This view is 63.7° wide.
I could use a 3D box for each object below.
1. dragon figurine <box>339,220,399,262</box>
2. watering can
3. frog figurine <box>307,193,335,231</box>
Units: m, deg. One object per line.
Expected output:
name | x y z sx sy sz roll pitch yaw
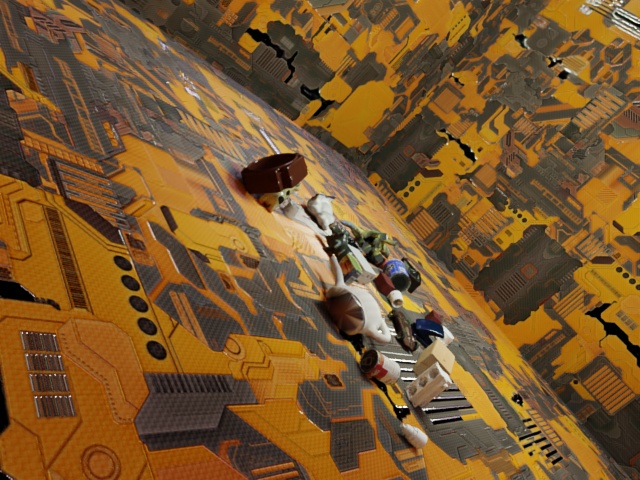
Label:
dragon figurine | 0.188 -0.020 2.251 0.405 0.122 0.245 36 0 -29
watering can | 0.088 0.180 1.590 0.353 0.103 0.223 52 17 25
frog figurine | 0.007 -0.111 2.214 0.136 0.122 0.161 34 52 -64
